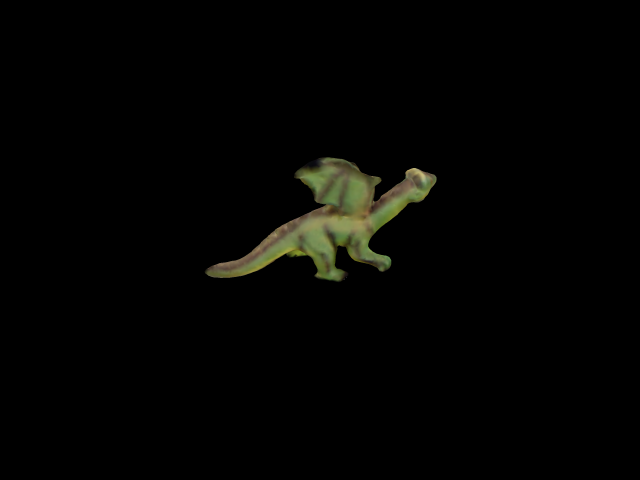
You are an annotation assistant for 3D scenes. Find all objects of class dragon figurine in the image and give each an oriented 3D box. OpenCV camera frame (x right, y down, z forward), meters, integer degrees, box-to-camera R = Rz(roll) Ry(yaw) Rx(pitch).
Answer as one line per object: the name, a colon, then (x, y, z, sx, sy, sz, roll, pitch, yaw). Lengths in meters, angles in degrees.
dragon figurine: (0.003, -0.043, 0.850, 0.411, 0.237, 0.125, -10, 44, -11)
